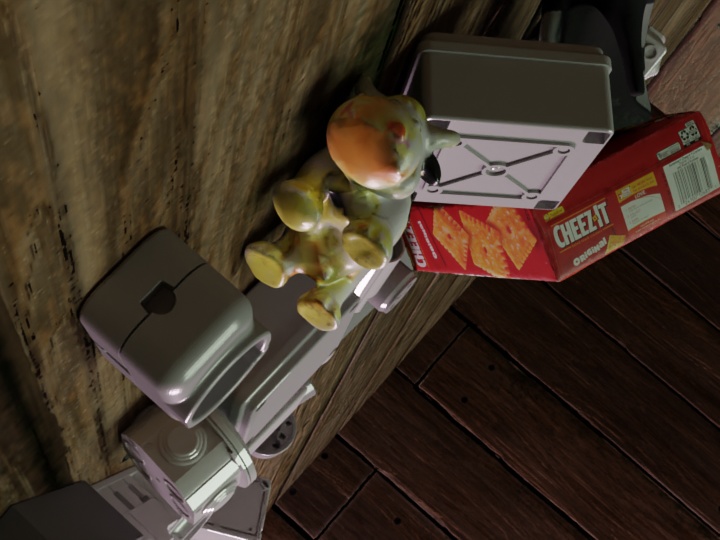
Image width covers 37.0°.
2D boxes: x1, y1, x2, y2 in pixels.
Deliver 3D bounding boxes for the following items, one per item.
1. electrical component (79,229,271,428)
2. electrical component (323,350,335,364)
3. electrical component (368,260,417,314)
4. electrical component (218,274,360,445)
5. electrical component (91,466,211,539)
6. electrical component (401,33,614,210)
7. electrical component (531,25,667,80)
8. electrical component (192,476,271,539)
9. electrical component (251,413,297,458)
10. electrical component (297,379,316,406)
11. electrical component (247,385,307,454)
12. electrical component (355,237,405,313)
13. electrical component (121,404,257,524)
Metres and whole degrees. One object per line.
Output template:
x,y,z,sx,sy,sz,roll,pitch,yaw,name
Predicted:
-0.080,0.030,0.479,0.053,0.059,0.095,-47,172,-16,electrical component
-0.045,0.058,0.876,0.045,0.045,0.055,-50,172,4,electrical component
0.014,0.004,0.907,0.045,0.055,0.045,-48,172,-9,electrical component
-0.060,0.052,0.711,0.108,0.056,0.108,-46,172,-24,electrical component
-0.176,0.201,0.770,0.105,0.060,0.186,-50,173,5,electrical component
0.078,-0.082,0.624,0.108,0.109,0.056,112,-20,-68,electrical component
0.192,-0.177,0.886,0.099,0.100,0.048,-53,-173,23,electrical component
-0.137,0.217,0.974,0.061,0.096,0.061,121,-17,-50,electrical component
-0.094,0.161,1.076,0.055,0.055,0.047,-47,176,-20,electrical component
-0.079,0.122,1.018,0.065,0.044,0.044,-42,171,-18,electrical component
-0.084,0.107,0.884,0.083,0.047,0.075,-44,171,-38,electrical component
0.000,0.000,0.854,0.043,0.043,0.081,-43,170,-42,electrical component
-0.107,0.114,0.668,0.051,0.080,0.080,-40,170,-24,electrical component
